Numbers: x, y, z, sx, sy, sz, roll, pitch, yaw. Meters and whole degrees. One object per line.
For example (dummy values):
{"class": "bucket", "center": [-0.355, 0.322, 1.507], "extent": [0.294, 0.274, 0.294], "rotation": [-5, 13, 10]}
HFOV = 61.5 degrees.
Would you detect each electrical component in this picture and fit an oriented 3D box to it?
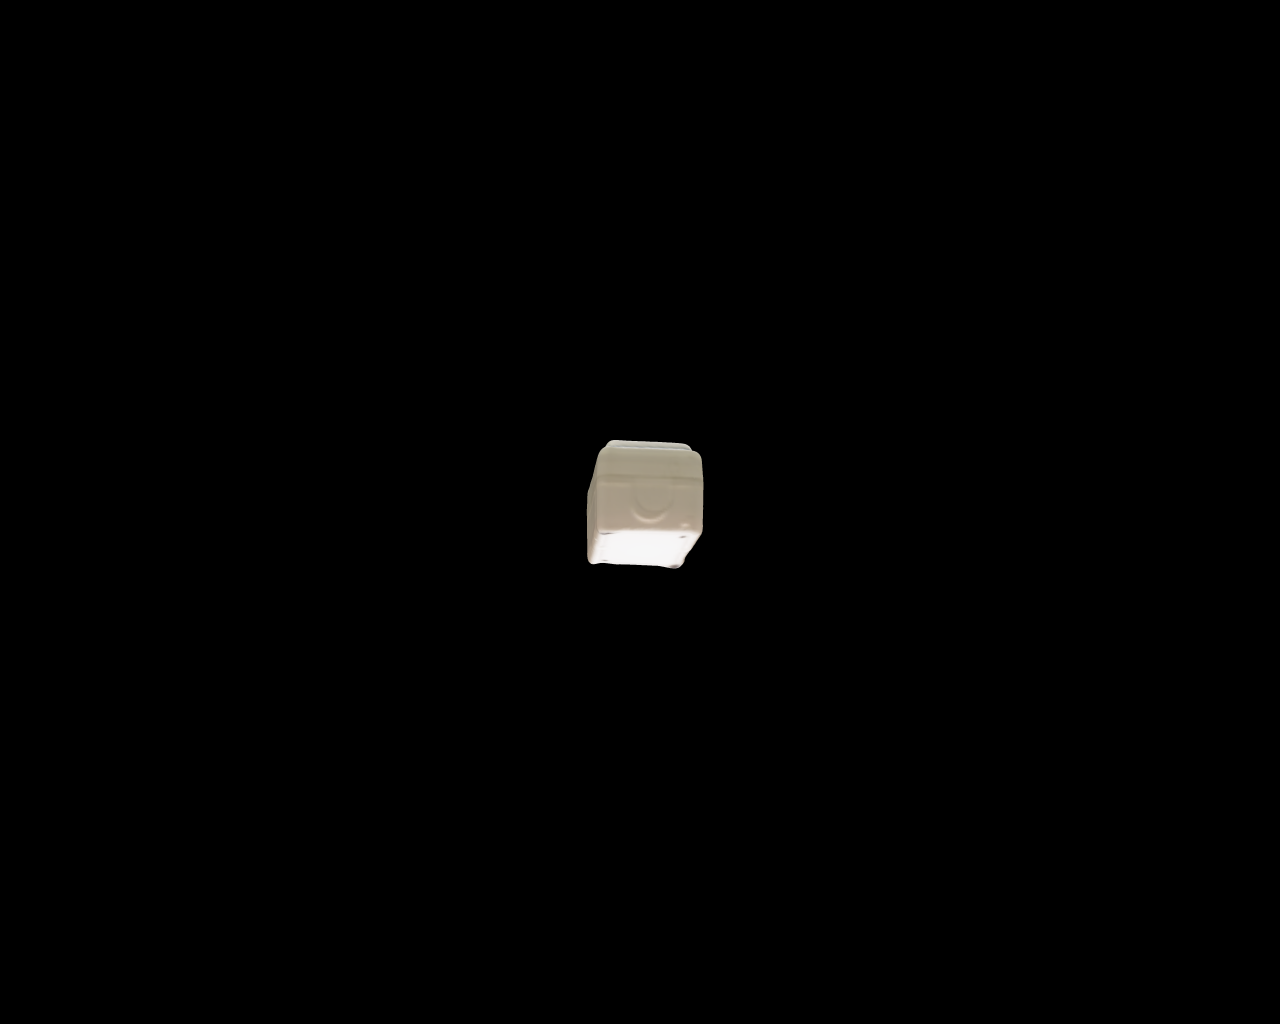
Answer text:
{"class": "electrical component", "center": [0.001, -0.003, 0.650], "extent": [0.062, 0.061, 0.096], "rotation": [2, -18, -7]}
